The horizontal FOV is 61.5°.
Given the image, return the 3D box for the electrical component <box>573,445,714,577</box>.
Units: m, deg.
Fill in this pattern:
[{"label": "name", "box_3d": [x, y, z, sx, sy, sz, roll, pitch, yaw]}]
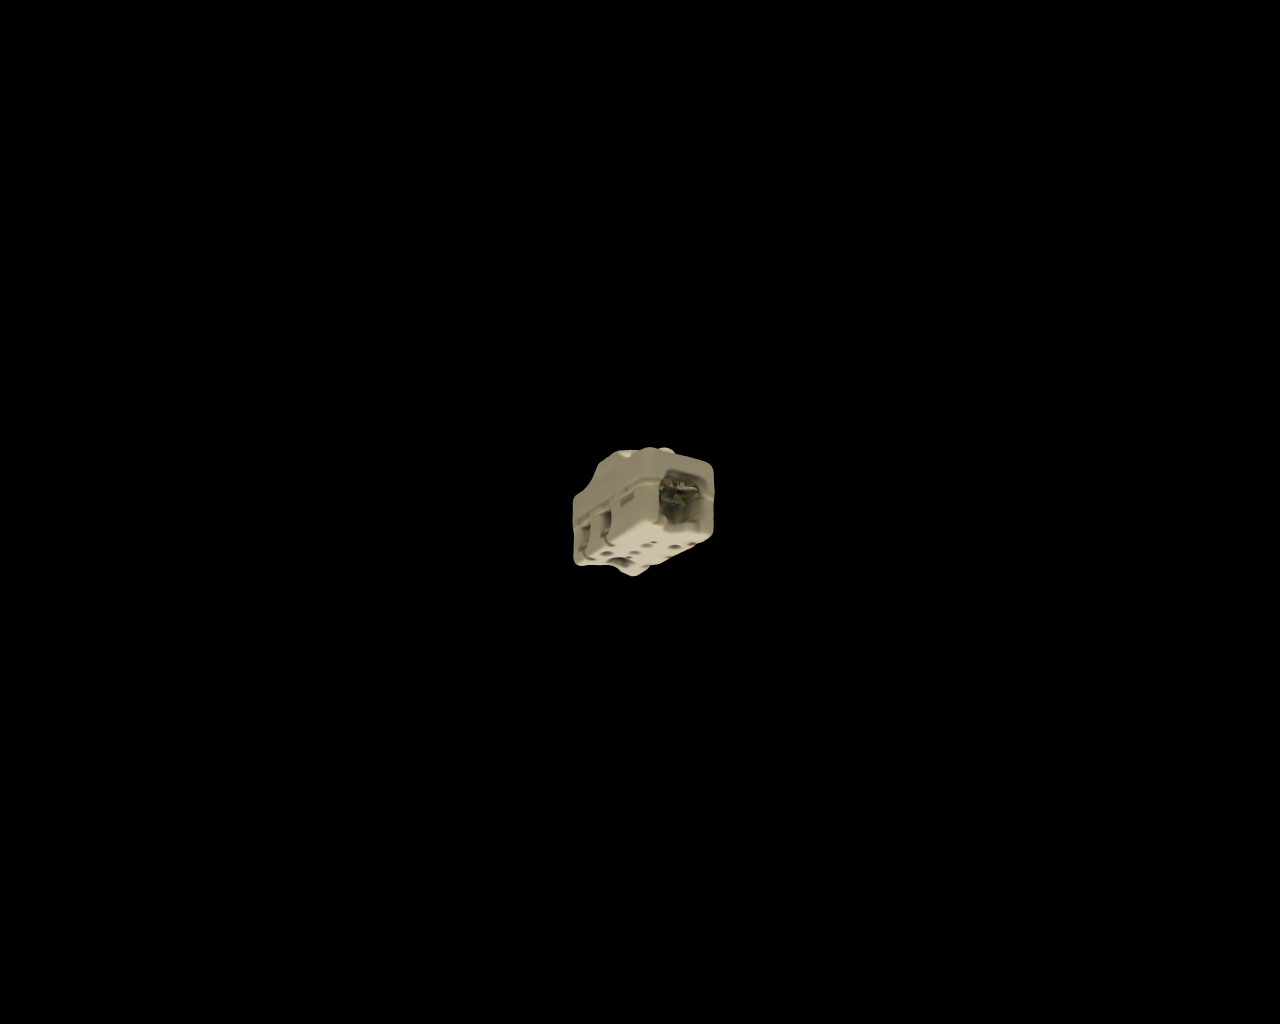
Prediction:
[{"label": "electrical component", "box_3d": [0.001, -0.003, 0.650, 0.050, 0.056, 0.089, 13, -26, -29]}]
